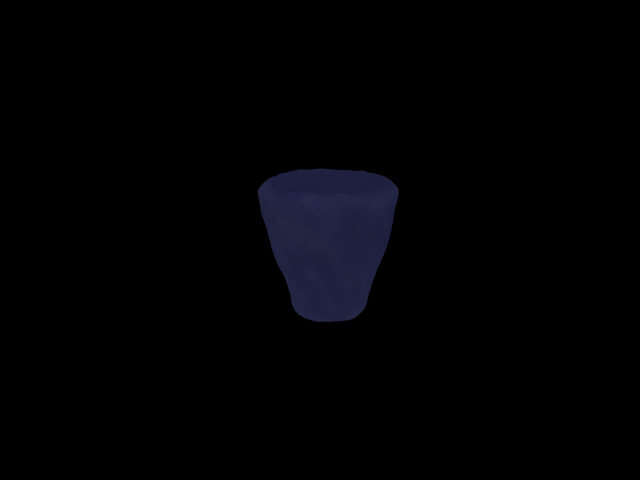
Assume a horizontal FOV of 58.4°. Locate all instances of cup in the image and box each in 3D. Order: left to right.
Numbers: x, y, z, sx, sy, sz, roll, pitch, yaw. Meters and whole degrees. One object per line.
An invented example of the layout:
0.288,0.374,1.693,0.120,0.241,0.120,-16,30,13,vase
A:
0.004,0.001,0.400,0.092,0.095,0.117,-2,18,-7,cup
